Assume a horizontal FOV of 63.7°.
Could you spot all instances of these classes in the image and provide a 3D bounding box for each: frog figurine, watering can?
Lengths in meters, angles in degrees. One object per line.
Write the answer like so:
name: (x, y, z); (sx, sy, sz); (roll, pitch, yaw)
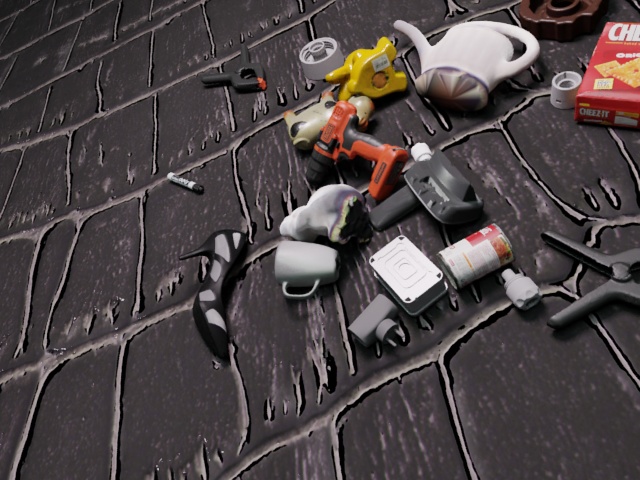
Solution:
frog figurine: (0.003, -0.048, 0.953); (0.160, 0.121, 0.139); (12, 29, 39)
watering can: (0.272, -0.383, 1.088); (0.350, 0.102, 0.228); (20, 65, 33)
